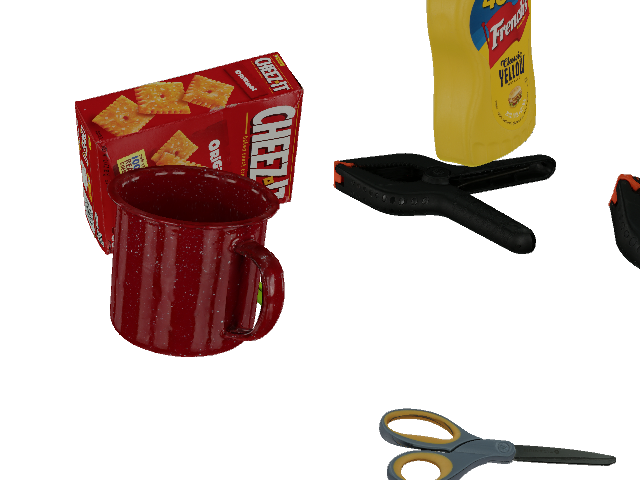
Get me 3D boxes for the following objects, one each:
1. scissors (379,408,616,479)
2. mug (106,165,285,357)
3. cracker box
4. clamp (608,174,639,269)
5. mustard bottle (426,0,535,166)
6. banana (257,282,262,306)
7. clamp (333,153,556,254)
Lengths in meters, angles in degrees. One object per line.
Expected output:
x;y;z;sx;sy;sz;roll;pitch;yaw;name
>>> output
0.143;0.191;0.900;0.202;0.016;0.096;14;40;13;scissors
-0.064;0.015;0.583;0.117;0.081;0.093;24;26;34;mug
-0.129;-0.084;1.070;0.213;0.072;0.164;-17;-37;-21;cracker box
0.262;0.015;0.706;0.120;0.039;0.171;-5;45;-24;clamp
0.114;-0.156;0.756;0.058;0.191;0.096;18;39;39;mustard bottle
-0.070;0.007;0.815;0.037;0.069;0.198;-42;15;7;banana
0.117;-0.052;1.003;0.210;0.036;0.164;13;32;21;clamp
